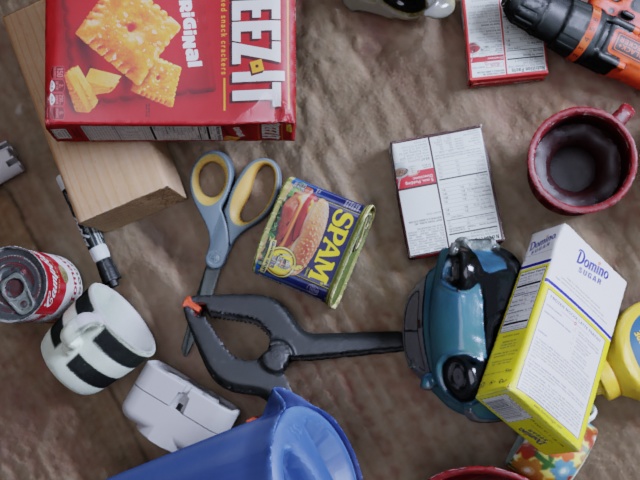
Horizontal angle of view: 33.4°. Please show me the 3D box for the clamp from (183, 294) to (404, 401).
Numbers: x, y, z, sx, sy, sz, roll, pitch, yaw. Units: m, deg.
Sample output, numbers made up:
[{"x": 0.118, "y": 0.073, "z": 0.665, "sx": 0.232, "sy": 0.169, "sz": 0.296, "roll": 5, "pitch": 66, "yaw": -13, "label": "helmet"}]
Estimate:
[{"x": -0.029, "y": 0.105, "z": 0.977, "sx": 0.210, "sy": 0.036, "sz": 0.164, "roll": 37, "pitch": 73, "yaw": 10, "label": "clamp"}]

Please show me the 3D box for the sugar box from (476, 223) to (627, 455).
[{"x": 0.200, "y": 0.082, "z": 0.908, "sx": 0.093, "sy": 0.048, "sz": 0.176, "roll": 41, "pitch": 53, "yaw": -21, "label": "sugar box"}]

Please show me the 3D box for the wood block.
[{"x": -0.209, "y": -0.121, "z": 0.999, "sx": 0.090, "sy": 0.091, "sz": 0.206, "roll": -22, "pitch": 84, "yaw": 4, "label": "wood block"}]

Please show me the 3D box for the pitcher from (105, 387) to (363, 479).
[{"x": -0.090, "y": 0.241, "z": 0.900, "sx": 0.243, "sy": 0.149, "sz": 0.145, "roll": -23, "pitch": 119, "yaw": 28, "label": "pitcher"}]

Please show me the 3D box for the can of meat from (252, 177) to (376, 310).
[{"x": -0.006, "y": 0.001, "z": 0.985, "sx": 0.084, "sy": 0.057, "sz": 0.102, "roll": 22, "pitch": 87, "yaw": 10, "label": "can of meat"}]

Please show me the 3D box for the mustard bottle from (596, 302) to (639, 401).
[{"x": 0.314, "y": 0.093, "z": 0.941, "sx": 0.191, "sy": 0.058, "sz": 0.096, "roll": -25, "pitch": 81, "yaw": 4, "label": "mustard bottle"}]

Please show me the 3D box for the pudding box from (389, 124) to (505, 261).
[{"x": 0.116, "y": -0.043, "z": 0.984, "sx": 0.090, "sy": 0.039, "sz": 0.113, "roll": -10, "pitch": 87, "yaw": 4, "label": "pudding box"}]

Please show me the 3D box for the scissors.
[{"x": -0.111, "y": 0.001, "z": 1.016, "sx": 0.096, "sy": 0.016, "sz": 0.202, "roll": 33, "pitch": 89, "yaw": 9, "label": "scissors"}]

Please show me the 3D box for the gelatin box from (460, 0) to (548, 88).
[{"x": 0.171, "y": -0.190, "z": 0.995, "sx": 0.073, "sy": 0.030, "sz": 0.089, "roll": -5, "pitch": 85, "yaw": 4, "label": "gelatin box"}]

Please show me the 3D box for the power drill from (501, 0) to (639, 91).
[{"x": 0.275, "y": -0.241, "z": 0.961, "sx": 0.184, "sy": 0.057, "sz": 0.187, "roll": 25, "pitch": 90, "yaw": -8, "label": "power drill"}]

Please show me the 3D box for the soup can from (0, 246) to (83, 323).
[{"x": -0.267, "y": 0.043, "z": 0.985, "sx": 0.068, "sy": 0.102, "sz": 0.068, "roll": -1, "pitch": 85, "yaw": 6, "label": "soup can"}]

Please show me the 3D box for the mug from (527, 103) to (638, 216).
[{"x": 0.236, "y": -0.074, "z": 0.952, "sx": 0.093, "sy": 0.081, "sz": 0.117, "roll": 39, "pitch": 90, "yaw": 8, "label": "mug"}]

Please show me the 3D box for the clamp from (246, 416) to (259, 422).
[{"x": -0.052, "y": 0.251, "z": 0.978, "sx": 0.120, "sy": 0.039, "sz": 0.171, "roll": -21, "pitch": 77, "yaw": 11, "label": "clamp"}]

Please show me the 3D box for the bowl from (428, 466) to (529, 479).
[{"x": 0.149, "y": 0.258, "z": 0.931, "sx": 0.162, "sy": 0.055, "sz": 0.162, "roll": 5, "pitch": 108, "yaw": 15, "label": "bowl"}]

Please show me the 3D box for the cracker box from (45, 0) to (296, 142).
[{"x": -0.127, "y": -0.171, "z": 0.921, "sx": 0.213, "sy": 0.072, "sz": 0.164, "roll": 0, "pitch": 83, "yaw": -2, "label": "cracker box"}]

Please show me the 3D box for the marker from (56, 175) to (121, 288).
[{"x": -0.222, "y": -0.009, "z": 1.027, "sx": 0.020, "sy": 0.020, "sz": 0.121, "roll": -26, "pitch": 83, "yaw": 3, "label": "marker"}]
